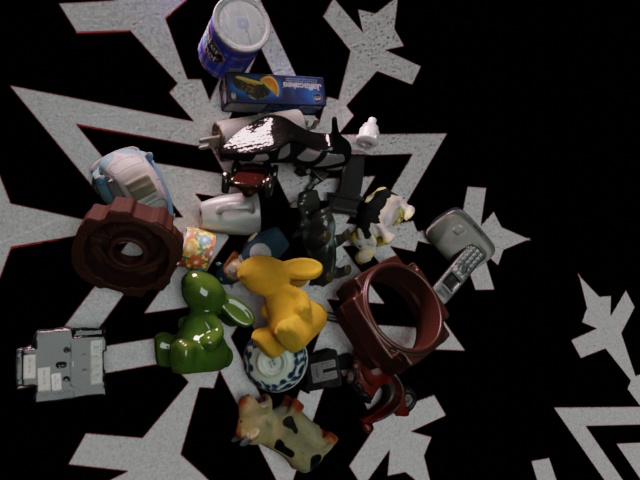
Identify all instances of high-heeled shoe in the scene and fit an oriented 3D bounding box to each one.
[{"bbox_3d":[-0.058,-0.157,1.003,0.249,0.145,0.086,-14,58,-9],"label":"high-heeled shoe"}]

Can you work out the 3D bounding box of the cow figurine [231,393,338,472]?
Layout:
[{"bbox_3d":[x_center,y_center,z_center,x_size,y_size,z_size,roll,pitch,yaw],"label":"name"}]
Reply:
[{"bbox_3d":[-0.074,0.352,0.987,0.195,0.085,0.127,46,64,-14],"label":"cow figurine"}]

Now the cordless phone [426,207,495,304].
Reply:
[{"bbox_3d":[0.277,0.035,1.169,0.146,0.089,0.184,45,74,-13],"label":"cordless phone"}]

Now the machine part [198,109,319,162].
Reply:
[{"bbox_3d":[-0.114,-0.200,1.025,0.243,0.079,0.079,-16,91,-25],"label":"machine part"}]

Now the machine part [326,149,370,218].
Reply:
[{"bbox_3d":[0.059,-0.118,1.099,0.084,0.039,0.138,11,95,-30],"label":"machine part"}]

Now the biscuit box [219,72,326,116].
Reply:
[{"bbox_3d":[-0.090,-0.285,1.052,0.203,0.059,0.062,-4,87,-24],"label":"biscuit box"}]

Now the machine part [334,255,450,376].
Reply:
[{"bbox_3d":[0.145,0.144,1.055,0.201,0.087,0.201,-24,79,-39],"label":"machine part"}]

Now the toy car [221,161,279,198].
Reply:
[{"bbox_3d":[-0.122,-0.105,0.954,0.089,0.202,0.053,8,106,-5],"label":"toy car"}]

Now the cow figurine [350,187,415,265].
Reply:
[{"bbox_3d":[0.112,-0.032,1.110,0.098,0.068,0.167,45,66,-7],"label":"cow figurine"}]

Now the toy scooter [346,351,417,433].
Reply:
[{"bbox_3d":[0.109,0.301,1.071,0.135,0.075,0.183,-40,104,-27],"label":"toy scooter"}]

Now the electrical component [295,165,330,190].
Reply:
[{"bbox_3d":[-0.007,-0.157,1.083,0.102,0.045,0.078,-43,100,-21],"label":"electrical component"}]

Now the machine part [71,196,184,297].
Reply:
[{"bbox_3d":[-0.314,0.012,0.883,0.179,0.056,0.179,-4,125,-6],"label":"machine part"}]

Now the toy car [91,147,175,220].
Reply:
[{"bbox_3d":[-0.314,-0.085,0.914,0.109,0.103,0.161,-30,95,-22],"label":"toy car"}]

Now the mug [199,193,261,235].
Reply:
[{"bbox_3d":[-0.164,-0.046,0.977,0.107,0.109,0.080,-5,87,-12],"label":"mug"}]

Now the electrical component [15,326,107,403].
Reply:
[{"bbox_3d":[-0.414,0.198,0.867,0.134,0.058,0.115,2,82,-23],"label":"electrical component"}]

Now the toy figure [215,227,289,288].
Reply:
[{"bbox_3d":[-0.130,0.034,0.979,0.154,0.057,0.064,-35,71,5],"label":"toy figure"}]

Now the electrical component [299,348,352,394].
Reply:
[{"bbox_3d":[0.015,0.251,1.052,0.119,0.048,0.074,-3,86,-22],"label":"electrical component"}]

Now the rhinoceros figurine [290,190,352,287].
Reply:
[{"bbox_3d":[-0.002,-0.003,1.042,0.073,0.112,0.190,-19,105,-40],"label":"rhinoceros figurine"}]

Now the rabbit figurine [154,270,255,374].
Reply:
[{"bbox_3d":[-0.195,0.138,0.932,0.159,0.121,0.170,6,86,-30],"label":"rabbit figurine"}]

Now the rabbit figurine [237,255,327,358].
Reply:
[{"bbox_3d":[-0.063,0.093,0.922,0.162,0.122,0.173,-40,93,-30],"label":"rabbit figurine"}]
